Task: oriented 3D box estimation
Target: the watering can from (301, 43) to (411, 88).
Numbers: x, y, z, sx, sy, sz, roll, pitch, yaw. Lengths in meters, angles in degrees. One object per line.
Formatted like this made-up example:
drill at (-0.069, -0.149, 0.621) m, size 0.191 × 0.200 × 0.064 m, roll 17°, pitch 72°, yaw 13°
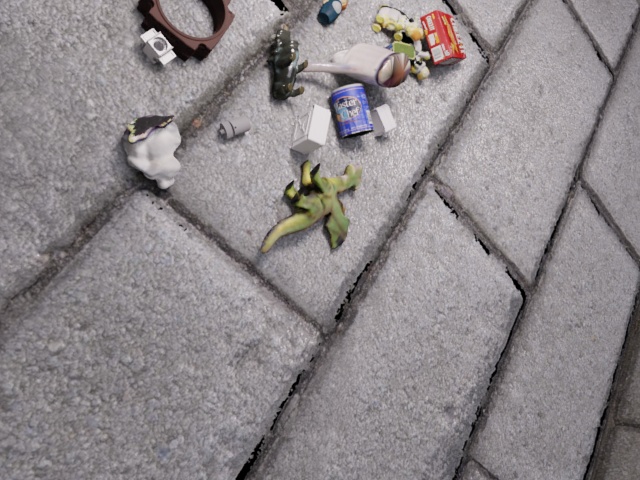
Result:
watering can at (0.121, -0.509, 1.511) m, size 0.352 × 0.226 × 0.101 m, roll -31°, pitch 138°, yaw -40°

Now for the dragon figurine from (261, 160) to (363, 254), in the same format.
dragon figurine at (0.004, -0.072, 1.427) m, size 0.239 × 0.122 × 0.417 m, roll 44°, pitch 62°, yaw -30°

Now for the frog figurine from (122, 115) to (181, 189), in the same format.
frog figurine at (-0.381, -0.206, 1.202) m, size 0.140 × 0.123 × 0.155 m, roll -54°, pitch 149°, yaw -36°
